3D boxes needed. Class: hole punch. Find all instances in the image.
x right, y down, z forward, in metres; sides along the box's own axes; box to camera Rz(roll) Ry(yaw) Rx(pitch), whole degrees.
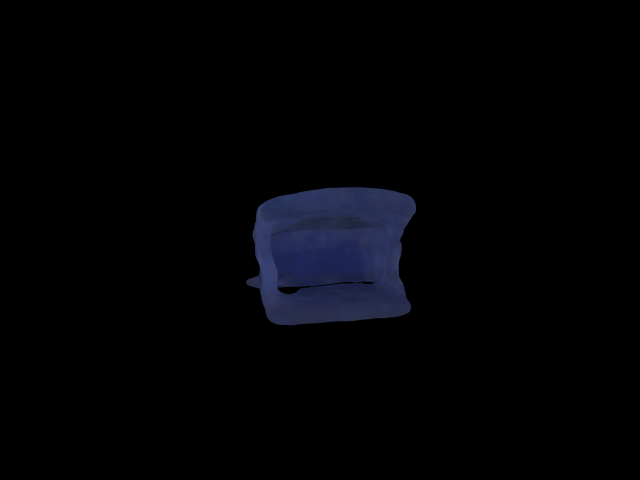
[{"bbox_3d":[0.004,0.001,0.400,0.109,0.091,0.101,-3,16,-11],"label":"hole punch"}]
